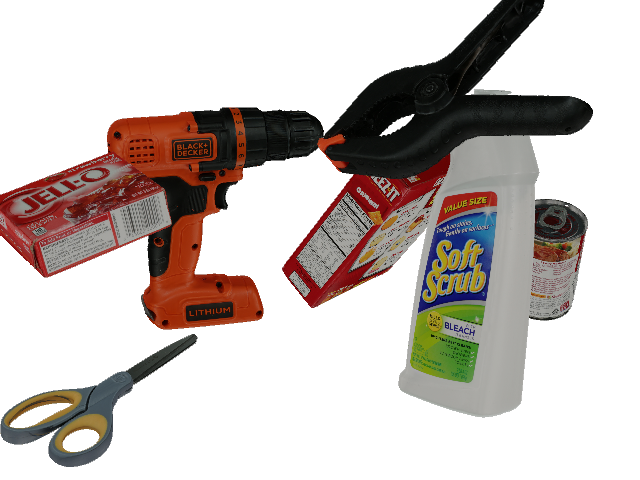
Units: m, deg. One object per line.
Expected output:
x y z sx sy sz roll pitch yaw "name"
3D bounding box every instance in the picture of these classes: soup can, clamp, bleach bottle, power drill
0.222 0.019 1.049 0.068 0.102 0.068 0 37 0 "soup can"
0.082 -0.080 0.660 0.171 0.120 0.039 -32 -48 14 "clamp"
0.121 0.006 0.848 0.067 0.251 0.103 -7 15 -44 "bleach bottle"
-0.087 -0.022 0.921 0.184 0.188 0.057 -5 19 -15 "power drill"

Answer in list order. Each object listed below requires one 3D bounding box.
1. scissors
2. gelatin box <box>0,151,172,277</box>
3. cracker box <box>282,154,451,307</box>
-0.162 0.131 0.882 0.201 0.016 0.096 -18 37 -35 "scissors"
-0.148 -0.018 0.655 0.089 0.030 0.073 -24 35 -26 "gelatin box"
0.070 -0.030 1.247 0.163 0.072 0.214 -22 -24 -49 "cracker box"
